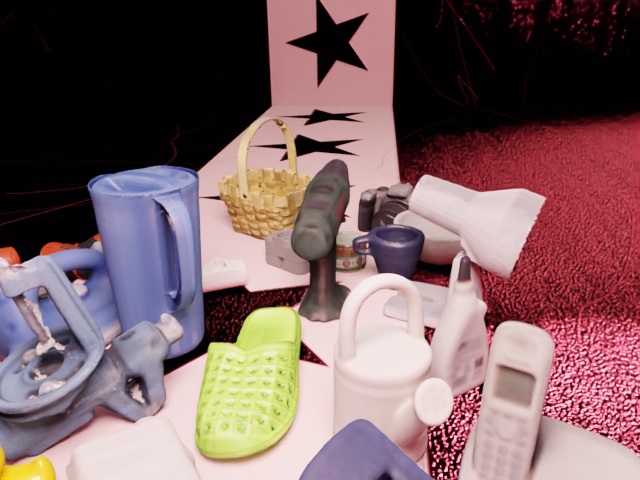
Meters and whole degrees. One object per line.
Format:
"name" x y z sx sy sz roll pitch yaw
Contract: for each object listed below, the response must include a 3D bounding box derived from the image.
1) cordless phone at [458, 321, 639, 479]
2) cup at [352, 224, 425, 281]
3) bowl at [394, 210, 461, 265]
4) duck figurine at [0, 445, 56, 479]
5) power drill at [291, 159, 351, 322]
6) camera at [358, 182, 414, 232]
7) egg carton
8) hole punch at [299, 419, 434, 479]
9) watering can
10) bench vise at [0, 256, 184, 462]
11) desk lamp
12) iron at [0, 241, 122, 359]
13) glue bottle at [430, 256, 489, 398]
"cordless phone" 0.198 0.166 0.480 0.147 0.185 0.094 11 25 28
"cup" 0.111 0.032 0.935 0.118 0.095 0.091 -4 22 -7
"bowl" 0.216 0.000 1.039 0.167 0.075 0.167 -1 22 1
"duck figurine" -0.296 0.214 0.512 0.105 0.086 0.077 -15 26 -30
"power drill" 0.008 0.003 0.859 0.075 0.208 0.230 3 22 9
"camera" 0.136 -0.056 1.146 0.142 0.101 0.137 9 24 22
"egg carton" -0.160 0.223 0.506 0.107 0.069 0.149 -13 25 -28
"hole punch" 0.045 0.219 0.481 0.100 0.091 0.109 14 26 32
"watering can" 0.068 0.127 0.570 0.172 0.194 0.101 19 29 40
"bench vise" -0.259 0.102 0.609 0.121 0.220 0.208 14 27 33
"desk lamp" 0.199 0.019 0.806 0.202 0.214 0.118 10 25 25
"iron" -0.341 0.072 0.789 0.118 0.141 0.259 11 25 26
"glue bottle" 0.164 0.099 0.664 0.078 0.173 0.037 -14 25 -28
